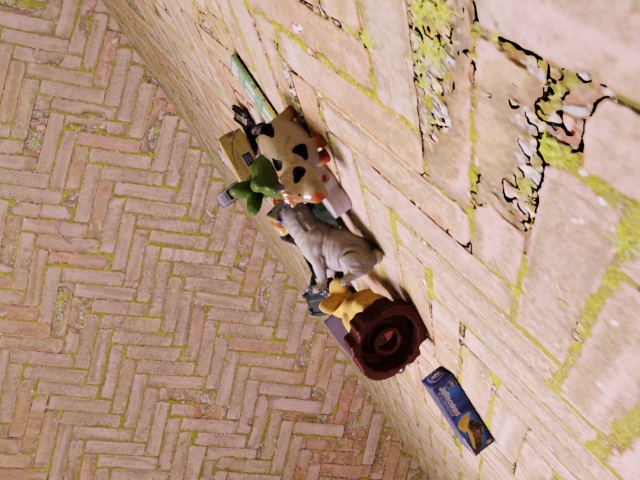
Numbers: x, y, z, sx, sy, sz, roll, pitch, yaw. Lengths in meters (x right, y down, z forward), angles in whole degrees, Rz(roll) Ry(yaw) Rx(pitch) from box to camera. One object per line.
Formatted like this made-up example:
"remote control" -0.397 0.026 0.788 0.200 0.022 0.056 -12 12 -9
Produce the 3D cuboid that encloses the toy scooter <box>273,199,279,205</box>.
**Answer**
"toy scooter" -0.082 -0.117 1.362 0.135 0.075 0.184 57 167 -19

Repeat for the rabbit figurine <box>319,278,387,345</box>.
"rabbit figurine" 0.070 0.158 1.212 0.162 0.122 0.173 29 175 -33

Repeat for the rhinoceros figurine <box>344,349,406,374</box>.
"rhinoceros figurine" 0.165 0.329 1.579 0.190 0.073 0.112 26 -166 6

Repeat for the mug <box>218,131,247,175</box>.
"mug" -0.223 -0.252 1.488 0.109 0.107 0.081 62 168 -21

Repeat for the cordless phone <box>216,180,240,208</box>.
"cordless phone" -0.239 -0.187 1.564 0.146 0.184 0.088 53 175 8

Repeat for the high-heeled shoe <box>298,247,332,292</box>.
"high-heeled shoe" -0.021 0.027 1.467 0.145 0.086 0.249 44 -165 -39

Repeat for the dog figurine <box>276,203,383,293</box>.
"dog figurine" 0.018 -0.012 1.076 0.121 0.172 0.190 -64 -49 -72

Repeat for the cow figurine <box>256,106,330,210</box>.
"cow figurine" -0.049 -0.139 0.958 0.195 0.127 0.085 52 173 31

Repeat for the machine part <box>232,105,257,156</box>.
"machine part" -0.186 -0.287 1.405 0.084 0.039 0.138 34 156 45

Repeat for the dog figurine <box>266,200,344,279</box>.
"dog figurine" -0.003 -0.004 1.231 0.192 0.108 0.219 -1 129 57

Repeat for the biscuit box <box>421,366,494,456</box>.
"biscuit box" 0.309 0.382 1.205 0.202 0.059 0.063 56 172 -12

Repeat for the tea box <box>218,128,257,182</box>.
"tea box" -0.194 -0.191 1.394 0.169 0.068 0.098 60 172 3

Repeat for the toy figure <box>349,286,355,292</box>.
"toy figure" 0.101 0.193 1.597 0.154 0.058 0.064 52 179 -11

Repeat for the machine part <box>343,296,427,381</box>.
"machine part" 0.136 0.203 1.121 0.179 0.179 0.056 60 172 -31

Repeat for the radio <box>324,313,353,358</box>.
"radio" 0.111 0.247 1.445 0.131 0.073 0.229 52 -166 21

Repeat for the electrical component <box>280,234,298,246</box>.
"electrical component" -0.030 -0.005 1.387 0.134 0.058 0.115 21 179 -9

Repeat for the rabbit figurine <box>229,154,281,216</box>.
"rabbit figurine" -0.119 -0.126 1.226 0.121 0.159 0.170 47 161 -8

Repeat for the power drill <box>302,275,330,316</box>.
"power drill" 0.006 0.132 1.623 0.207 0.086 0.231 -77 -27 -52

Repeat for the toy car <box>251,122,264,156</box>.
"toy car" -0.132 -0.219 1.329 0.089 0.053 0.202 57 172 7
